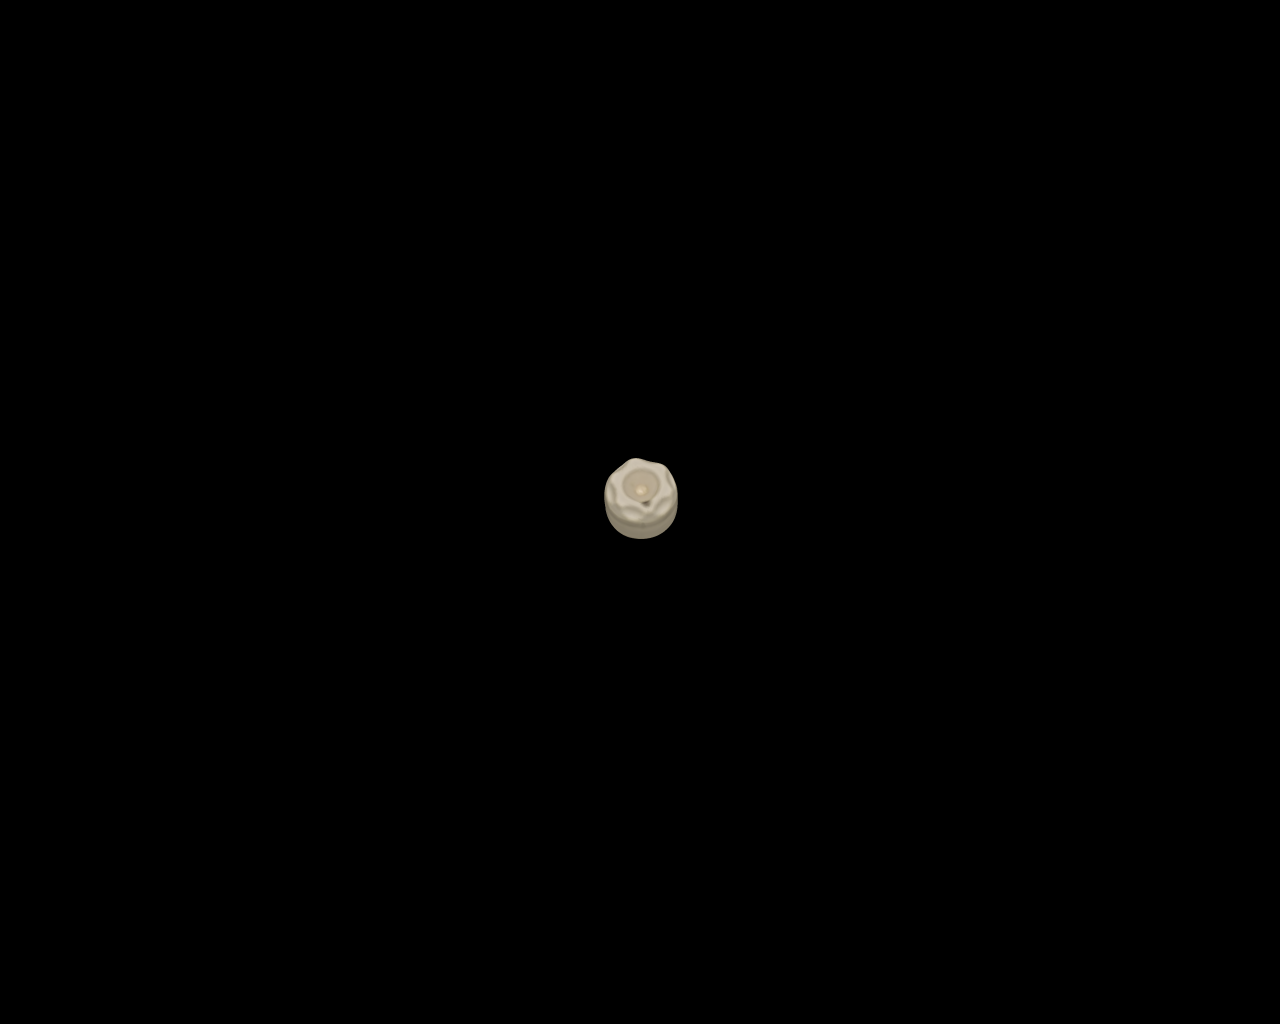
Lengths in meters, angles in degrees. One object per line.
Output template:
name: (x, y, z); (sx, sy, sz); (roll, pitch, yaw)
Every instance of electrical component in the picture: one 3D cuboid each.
electrical component: (0.001, -0.003, 0.650); (0.043, 0.043, 0.062); (0, -27, 0)
